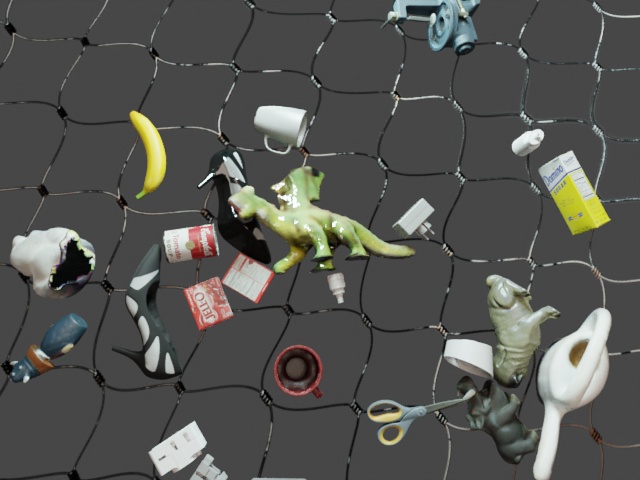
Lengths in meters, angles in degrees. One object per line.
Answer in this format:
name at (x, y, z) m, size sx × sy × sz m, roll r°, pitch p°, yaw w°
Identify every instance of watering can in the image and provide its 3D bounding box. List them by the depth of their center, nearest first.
watering can at (0.473, 0.293, 1.002) m, size 0.104 × 0.221 × 0.351 m, roll 27°, pitch 77°, yaw 19°

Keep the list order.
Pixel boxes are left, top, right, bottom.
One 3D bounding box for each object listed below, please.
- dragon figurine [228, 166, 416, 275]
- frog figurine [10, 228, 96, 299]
dragon figurine at (0.003, -0.054, 1.078) m, size 0.411 × 0.120 × 0.247 m, roll -3°, pitch 66°, yaw -31°
frog figurine at (-0.527, 0.044, 1.007) m, size 0.159 × 0.122 × 0.138 m, roll 0°, pitch 85°, yaw 29°
